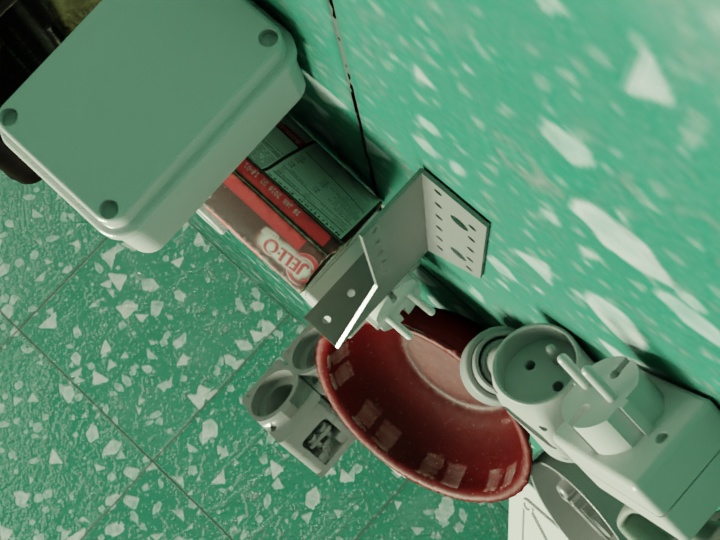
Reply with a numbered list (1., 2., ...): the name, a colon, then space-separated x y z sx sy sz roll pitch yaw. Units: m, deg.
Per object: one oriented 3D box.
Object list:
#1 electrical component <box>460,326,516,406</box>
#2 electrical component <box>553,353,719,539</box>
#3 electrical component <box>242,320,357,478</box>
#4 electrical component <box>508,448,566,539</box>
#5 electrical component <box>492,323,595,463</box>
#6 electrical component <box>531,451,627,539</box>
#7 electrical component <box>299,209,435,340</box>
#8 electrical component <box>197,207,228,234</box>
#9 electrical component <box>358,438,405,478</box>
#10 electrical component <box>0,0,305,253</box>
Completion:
1. electrical component: 0.078 0.052 0.590 0.043 0.043 0.062 42 172 7
2. electrical component: 0.110 0.062 0.445 0.076 0.047 0.066 45 173 -21
3. electrical component: -0.019 0.081 0.891 0.061 0.150 0.089 45 173 -31
4. electrical component: 0.166 0.202 0.809 0.109 0.056 0.108 38 145 42
5. electrical component: 0.109 0.071 0.527 0.079 0.043 0.077 38 172 39
6. electrical component: 0.151 0.146 0.670 0.099 0.064 0.099 42 173 6
7. electrical component: 0.010 0.010 0.626 0.077 0.065 0.047 40 173 27
8. electrical component: -0.104 -0.063 0.858 0.108 0.060 0.108 42 174 6
9. electrical component: 0.024 0.109 0.822 0.061 0.061 0.096 42 175 -4
10. electrical component: -0.087 -0.073 0.460 0.078 0.113 0.057 42 176 10
